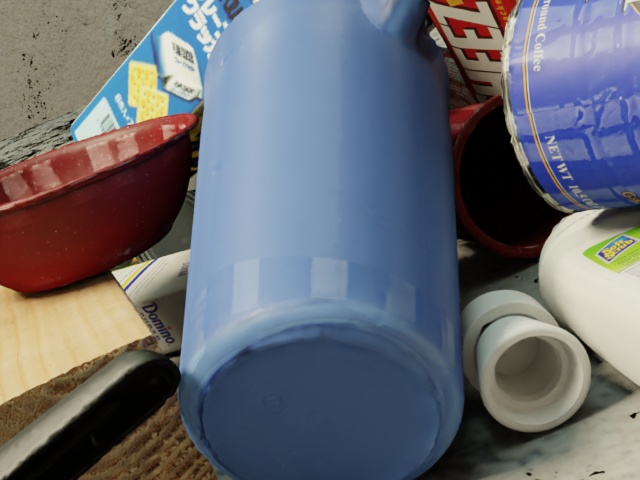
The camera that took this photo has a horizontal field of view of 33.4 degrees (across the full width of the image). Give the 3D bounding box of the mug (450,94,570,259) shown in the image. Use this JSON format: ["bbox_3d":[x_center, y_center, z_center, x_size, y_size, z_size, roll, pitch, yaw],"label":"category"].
[{"bbox_3d":[0.111,-0.037,0.621,0.117,0.093,0.082,6,2,-19],"label":"mug"}]

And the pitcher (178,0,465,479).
[{"bbox_3d":[-0.003,0.001,0.492,0.145,0.149,0.242,-9,38,8],"label":"pitcher"}]

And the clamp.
[{"bbox_3d":[-0.143,0.133,0.365,0.210,0.036,0.164,-18,48,18],"label":"clamp"}]

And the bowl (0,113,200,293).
[{"bbox_3d":[-0.132,-0.016,0.575,0.162,0.055,0.162,-18,15,5],"label":"bowl"}]

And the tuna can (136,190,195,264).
[{"bbox_3d":[-0.097,-0.007,0.775,0.086,0.086,0.033,-12,17,31],"label":"tuna can"}]

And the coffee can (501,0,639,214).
[{"bbox_3d":[0.156,-0.065,0.409,0.141,0.103,0.102,-4,24,42],"label":"coffee can"}]

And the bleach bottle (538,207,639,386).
[{"bbox_3d":[0.155,0.021,0.406,0.102,0.068,0.251,-20,13,-6],"label":"bleach bottle"}]

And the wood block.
[{"bbox_3d":[-0.123,0.078,0.528,0.090,0.091,0.206,-26,17,-13],"label":"wood block"}]

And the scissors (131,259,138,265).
[{"bbox_3d":[-0.207,0.051,0.857,0.201,0.016,0.096,-23,15,-5],"label":"scissors"}]

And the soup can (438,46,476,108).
[{"bbox_3d":[0.069,-0.067,0.704,0.069,0.068,0.102,-11,56,32],"label":"soup can"}]

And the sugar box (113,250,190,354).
[{"bbox_3d":[-0.138,0.052,0.714,0.176,0.048,0.093,-13,17,18],"label":"sugar box"}]

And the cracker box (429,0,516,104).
[{"bbox_3d":[0.154,-0.118,0.562,0.214,0.164,0.072,22,67,44],"label":"cracker box"}]
